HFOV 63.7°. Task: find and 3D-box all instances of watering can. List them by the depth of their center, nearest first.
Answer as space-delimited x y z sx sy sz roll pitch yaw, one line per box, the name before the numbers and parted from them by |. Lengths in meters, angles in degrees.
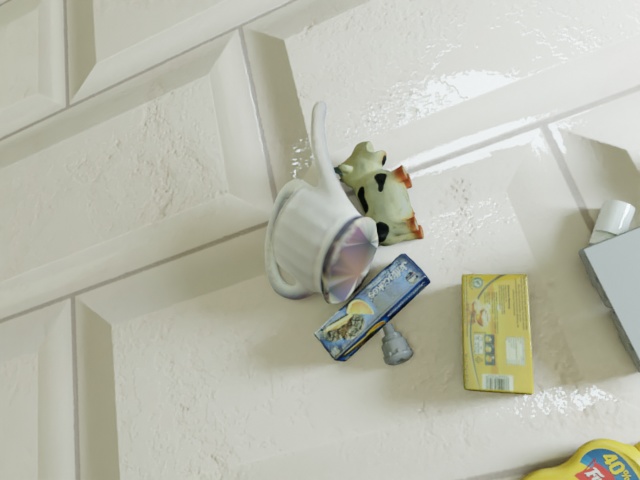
watering can | 0.003 -0.044 0.865 0.227 0.104 0.343 31 110 38
